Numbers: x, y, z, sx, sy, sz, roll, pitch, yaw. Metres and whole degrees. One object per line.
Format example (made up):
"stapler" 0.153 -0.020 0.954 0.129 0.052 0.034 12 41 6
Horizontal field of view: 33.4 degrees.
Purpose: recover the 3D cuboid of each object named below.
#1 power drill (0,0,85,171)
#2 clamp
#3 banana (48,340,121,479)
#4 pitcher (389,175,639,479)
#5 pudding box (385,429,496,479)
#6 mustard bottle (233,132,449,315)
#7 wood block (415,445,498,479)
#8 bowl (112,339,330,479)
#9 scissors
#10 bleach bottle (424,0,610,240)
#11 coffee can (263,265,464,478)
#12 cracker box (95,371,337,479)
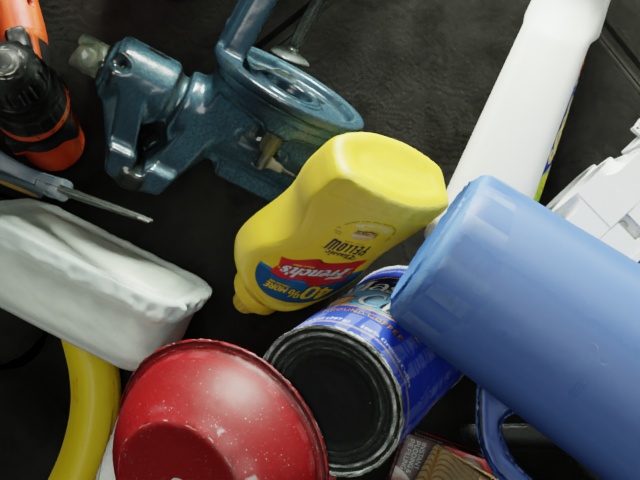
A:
"power drill" -0.216 -0.153 0.748 0.057 0.184 0.188 -13 79 -8
"clamp" 0.189 0.140 0.781 0.171 0.039 0.120 41 91 3
"banana" -0.186 0.147 0.808 0.070 0.037 0.198 6 88 21
"pitcher" 0.161 0.077 0.651 0.243 0.145 0.149 34 60 2
"pudding box" 0.087 0.205 0.786 0.090 0.039 0.113 19 91 1
"mustard bottle" -0.005 0.001 0.748 0.096 0.192 0.058 12 54 -35
"wood block" 0.154 0.236 0.729 0.206 0.090 0.091 31 86 -12
"bowl" -0.077 0.148 0.686 0.162 0.055 0.162 7 107 24
"scissors" -0.201 -0.046 0.739 0.096 0.202 0.016 33 77 -37
"bleach bottle" 0.151 -0.102 0.756 0.068 0.102 0.251 22 91 11
"coffee can" 0.035 0.085 0.726 0.103 0.140 0.103 8 107 25
"cracker box" -0.089 0.215 0.782 0.164 0.072 0.214 20 89 3
